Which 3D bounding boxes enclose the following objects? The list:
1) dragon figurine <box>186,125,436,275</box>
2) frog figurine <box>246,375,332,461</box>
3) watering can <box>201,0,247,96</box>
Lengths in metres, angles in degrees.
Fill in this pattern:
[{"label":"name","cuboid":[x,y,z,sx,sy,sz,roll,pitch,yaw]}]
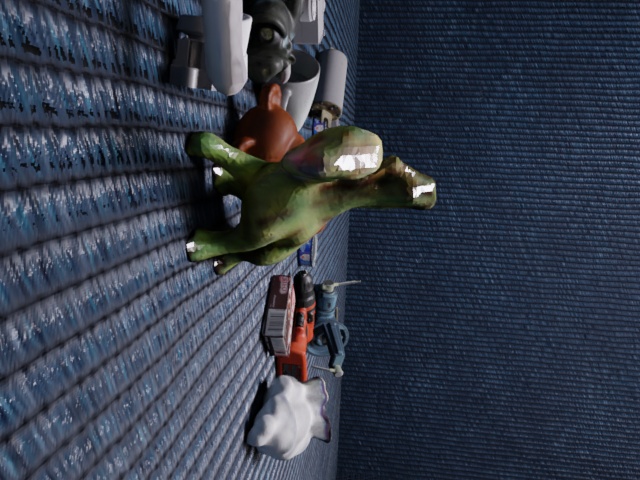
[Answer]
[{"label":"dragon figurine","cuboid":[0.002,-0.028,0.552,0.406,0.242,0.123,53,36,-77]},{"label":"frog figurine","cuboid":[-0.066,0.291,0.825,0.160,0.124,0.135,-8,114,-47]},{"label":"watering can","cuboid":[-0.069,-0.297,0.353,0.230,0.104,0.340,-78,169,-55]}]
